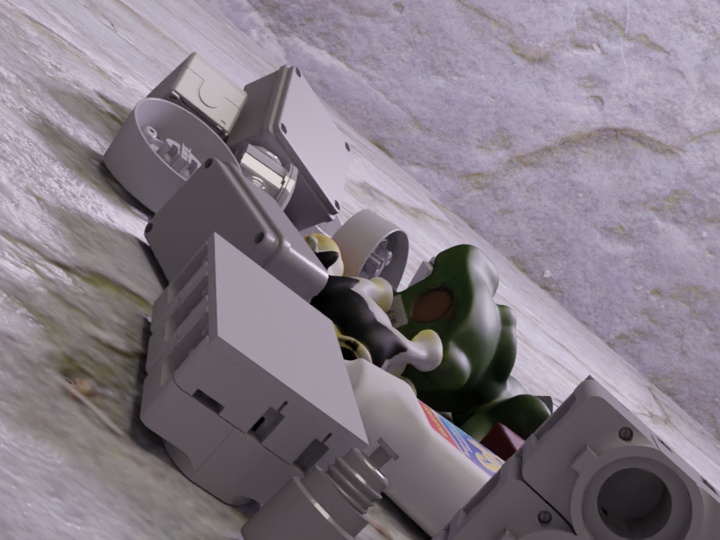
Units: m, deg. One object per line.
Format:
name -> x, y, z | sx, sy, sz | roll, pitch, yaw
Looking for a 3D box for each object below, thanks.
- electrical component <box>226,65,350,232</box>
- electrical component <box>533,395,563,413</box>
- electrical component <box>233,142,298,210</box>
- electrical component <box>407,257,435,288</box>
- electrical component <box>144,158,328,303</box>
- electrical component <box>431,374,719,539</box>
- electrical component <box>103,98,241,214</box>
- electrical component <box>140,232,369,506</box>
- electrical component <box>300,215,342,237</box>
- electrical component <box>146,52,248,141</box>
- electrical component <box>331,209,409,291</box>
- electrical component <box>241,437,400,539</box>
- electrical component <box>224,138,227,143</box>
electrical component -> -0.062, -0.107, 0.956 | 0.108, 0.056, 0.108 | 54, 27, -33
electrical component -> 0.161, 0.150, 0.929 | 0.051, 0.080, 0.080 | 34, 11, -15
electrical component -> -0.091, -0.062, 0.873 | 0.051, 0.080, 0.080 | 34, 11, -17
electrical component -> 0.078, 0.033, 1.061 | 0.061, 0.096, 0.061 | 31, 13, -23
electrical component -> -0.082, -0.010, 0.684 | 0.057, 0.078, 0.113 | 37, 10, -42
electrical component -> 0.087, 0.135, 0.484 | 0.089, 0.150, 0.062 | 42, 8, 5
electrical component -> -0.138, -0.077, 0.797 | 0.099, 0.064, 0.099 | 40, 10, -8
electrical component -> -0.059, 0.052, 0.547 | 0.089, 0.061, 0.150 | 38, 10, -18
electrical component -> -0.064, -0.051, 1.047 | 0.099, 0.064, 0.099 | 47, 18, -21
electrical component -> -0.151, -0.135, 0.928 | 0.062, 0.096, 0.061 | 38, 50, -22
electrical component -> 0.000, 0.000, 0.914 | 0.064, 0.099, 0.099 | 38, 9, 12
electrical component -> -0.015, 0.103, 0.461 | 0.040, 0.078, 0.040 | 46, -5, 5
electrical component -> -0.129, -0.129, 1.020 | 0.099, 0.064, 0.099 | 22, -16, 7
